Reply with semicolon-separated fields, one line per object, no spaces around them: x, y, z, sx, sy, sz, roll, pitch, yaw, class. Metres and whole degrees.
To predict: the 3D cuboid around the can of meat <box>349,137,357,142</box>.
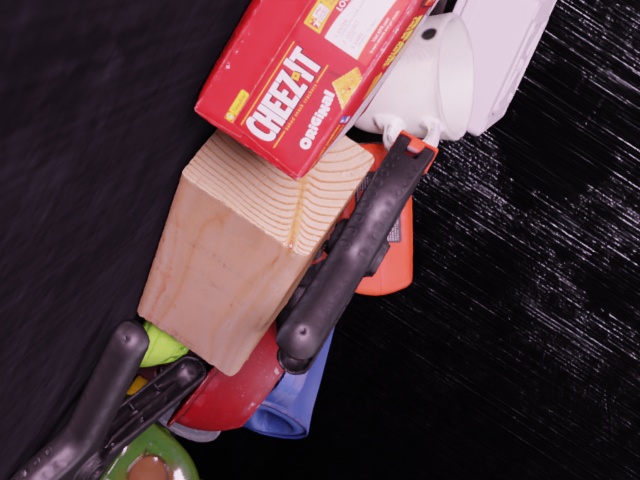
0.011;-0.077;0.995;0.084;0.102;0.057;108;-23;-77;can of meat

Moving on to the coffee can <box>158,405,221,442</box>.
-0.132;0.156;1.279;0.140;0.103;0.103;-56;179;-40;coffee can

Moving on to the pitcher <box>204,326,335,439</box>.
-0.038;0.078;1.129;0.145;0.149;0.242;55;48;-56;pitcher

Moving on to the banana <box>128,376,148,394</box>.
-0.157;0.129;1.100;0.197;0.037;0.070;-57;177;-21;banana

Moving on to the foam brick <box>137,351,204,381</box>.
-0.133;0.102;1.016;0.078;0.053;0.051;-58;179;8;foam brick

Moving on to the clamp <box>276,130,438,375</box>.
0.019;0.013;0.668;0.171;0.039;0.120;-56;-179;-20;clamp

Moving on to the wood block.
-0.050;0.001;0.716;0.090;0.090;0.206;-55;178;-32;wood block

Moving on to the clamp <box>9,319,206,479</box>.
-0.162;0.148;0.750;0.210;0.036;0.164;-52;163;0;clamp

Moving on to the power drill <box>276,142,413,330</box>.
0.005;-0.001;0.817;0.188;0.057;0.184;-177;-97;-66;power drill

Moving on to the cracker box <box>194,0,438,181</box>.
0.026;-0.137;0.580;0.164;0.072;0.213;-56;-179;20;cracker box

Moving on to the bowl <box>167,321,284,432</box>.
-0.068;0.115;0.953;0.162;0.055;0.162;-54;-178;3;bowl
